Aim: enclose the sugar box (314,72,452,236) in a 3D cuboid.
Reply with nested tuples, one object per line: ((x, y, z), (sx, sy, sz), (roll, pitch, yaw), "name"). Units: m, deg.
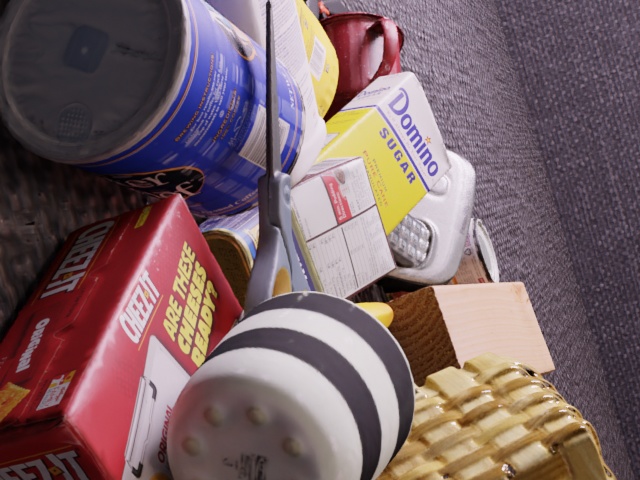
((0.033, -0.051, 0.826), (0.176, 0.048, 0.093), (-44, 119, -37), "sugar box")

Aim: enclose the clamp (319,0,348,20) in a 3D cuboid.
((0.028, -0.192, 1.054), (0.171, 0.039, 0.120), (49, 29, -51), "clamp")

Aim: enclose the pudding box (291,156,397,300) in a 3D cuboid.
((-0.005, 0.001, 0.723), (0.113, 0.039, 0.090), (-27, 106, -40), "pudding box")

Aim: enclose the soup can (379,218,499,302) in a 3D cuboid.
((0.110, 0.024, 1.008), (0.068, 0.102, 0.068), (-17, 90, -72), "soup can")

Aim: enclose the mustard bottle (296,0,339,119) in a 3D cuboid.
((-0.050, -0.167, 0.773), (0.191, 0.058, 0.096), (52, 42, -48), "mustard bottle")

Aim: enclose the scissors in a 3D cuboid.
((-0.017, -0.008, 0.529), (0.096, 0.016, 0.202), (56, 34, -64), "scissors")

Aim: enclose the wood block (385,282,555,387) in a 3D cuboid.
((0.116, 0.093, 0.918), (0.205, 0.090, 0.091), (2, 66, -60), "wood block")

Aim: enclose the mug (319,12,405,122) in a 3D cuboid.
((0.036, -0.146, 0.934), (0.093, 0.117, 0.081), (10, 64, -26), "mug")

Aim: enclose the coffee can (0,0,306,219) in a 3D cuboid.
((-0.080, -0.073, 0.536), (0.140, 0.103, 0.103), (24, 52, -66), "coffee can")

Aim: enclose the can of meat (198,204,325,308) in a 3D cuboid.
((-0.041, 0.030, 0.635), (0.102, 0.057, 0.083), (69, 21, -10), "can of meat")

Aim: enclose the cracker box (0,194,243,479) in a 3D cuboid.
((-0.062, 0.113, 0.480), (0.164, 0.072, 0.213), (-77, 144, -59), "cracker box")

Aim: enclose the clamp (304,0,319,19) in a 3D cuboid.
((-0.032, -0.246, 0.920), (0.164, 0.036, 0.210), (9, 67, -60), "clamp")

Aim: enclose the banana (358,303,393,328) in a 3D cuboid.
((0.013, 0.081, 0.736), (0.197, 0.069, 0.037), (-69, 164, -75), "banana")

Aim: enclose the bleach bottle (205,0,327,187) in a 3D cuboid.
((-0.050, -0.160, 0.658), (0.102, 0.068, 0.251), (-66, 151, -57), "bleach bottle")
